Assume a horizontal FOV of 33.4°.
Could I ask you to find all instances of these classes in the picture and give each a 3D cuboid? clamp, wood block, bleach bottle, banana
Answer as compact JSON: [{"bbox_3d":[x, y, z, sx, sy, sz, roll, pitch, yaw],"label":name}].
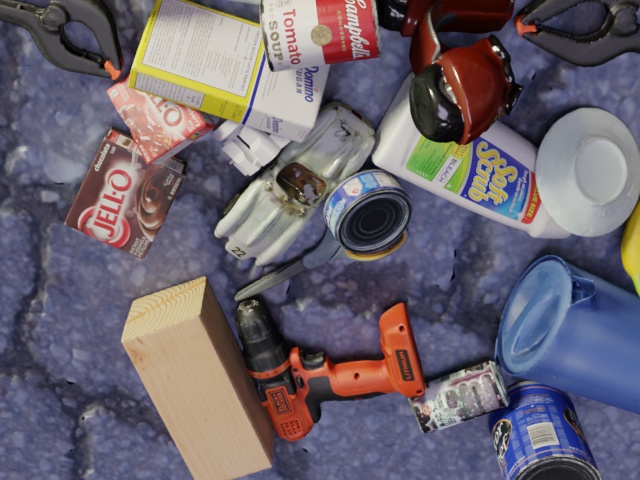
[{"bbox_3d":[0.292,-0.223,1.010,0.210,0.036,0.164,1,116,0],"label":"clamp"},{"bbox_3d":[-0.129,0.158,1.170,0.091,0.090,0.206,-19,115,8],"label":"wood block"},{"bbox_3d":[0.182,-0.072,1.073,0.250,0.068,0.103,23,114,-14],"label":"bleach bottle"},{"bbox_3d":[-0.247,-0.224,1.005,0.171,0.039,0.120,33,117,-20],"label":"clamp"},{"bbox_3d":[0.361,-0.039,1.091,0.037,0.070,0.198,4,119,-49],"label":"banana"}]

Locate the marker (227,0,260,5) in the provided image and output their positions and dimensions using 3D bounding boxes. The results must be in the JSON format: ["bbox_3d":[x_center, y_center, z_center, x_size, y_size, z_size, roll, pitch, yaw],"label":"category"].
[{"bbox_3d":[-0.115,-0.239,1.008,0.121,0.020,0.020,7,116,-4],"label":"marker"}]

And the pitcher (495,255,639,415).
[{"bbox_3d":[0.317,0.122,1.145,0.242,0.149,0.145,22,99,-15],"label":"pitcher"}]

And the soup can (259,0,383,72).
[{"bbox_3d":[0.001,-0.190,0.953,0.102,0.068,0.068,-7,117,4],"label":"soup can"}]

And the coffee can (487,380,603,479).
[{"bbox_3d":[0.247,0.237,1.184,0.103,0.140,0.103,0,116,-1],"label":"coffee can"}]

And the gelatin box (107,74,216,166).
[{"bbox_3d":[-0.155,-0.128,1.037,0.073,0.030,0.089,-32,82,16],"label":"gelatin box"}]

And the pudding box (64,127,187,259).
[{"bbox_3d":[-0.198,-0.047,1.093,0.090,0.039,0.114,25,114,-12],"label":"pudding box"}]

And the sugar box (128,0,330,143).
[{"bbox_3d":[-0.083,-0.162,1.007,0.176,0.093,0.048,19,156,-11],"label":"sugar box"}]

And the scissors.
[{"bbox_3d":[-0.007,0.001,1.132,0.202,0.016,0.096,-14,115,6],"label":"scissors"}]

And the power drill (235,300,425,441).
[{"bbox_3d":[0.012,0.128,1.176,0.188,0.057,0.184,-14,120,9],"label":"power drill"}]

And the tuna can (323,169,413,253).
[{"bbox_3d":[0.049,-0.028,1.071,0.086,0.034,0.086,-15,137,-15],"label":"tuna can"}]
